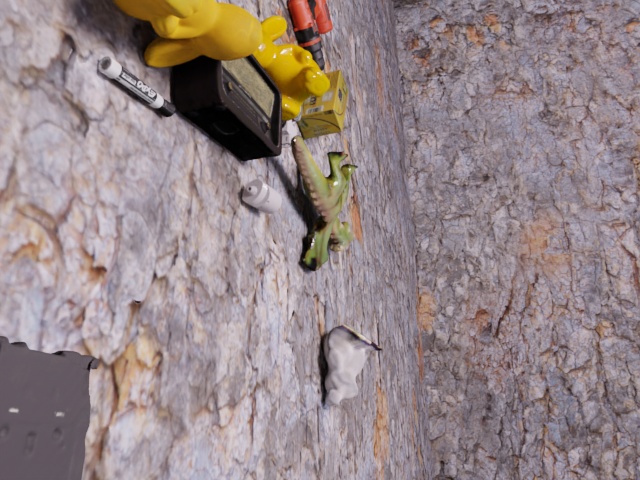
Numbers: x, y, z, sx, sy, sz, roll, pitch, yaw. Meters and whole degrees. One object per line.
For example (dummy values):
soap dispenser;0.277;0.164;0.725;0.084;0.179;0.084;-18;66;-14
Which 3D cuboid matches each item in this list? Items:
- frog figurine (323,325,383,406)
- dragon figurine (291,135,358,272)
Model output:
frog figurine;0.046;0.271;1.108;0.160;0.123;0.135;-57;162;-8
dragon figurine;0.003;-0.055;1.086;0.408;0.122;0.244;18;73;-69
